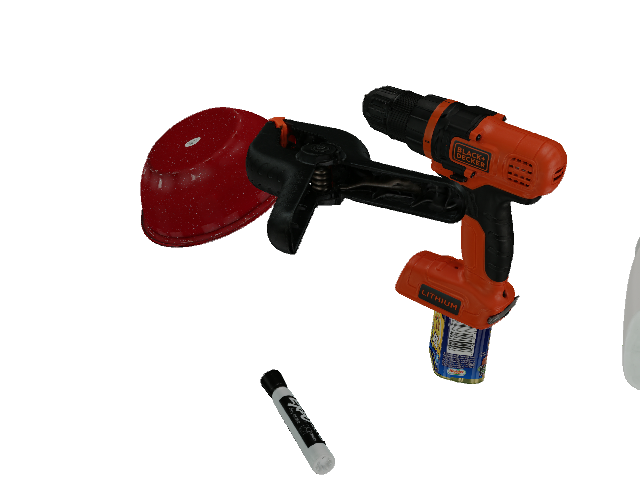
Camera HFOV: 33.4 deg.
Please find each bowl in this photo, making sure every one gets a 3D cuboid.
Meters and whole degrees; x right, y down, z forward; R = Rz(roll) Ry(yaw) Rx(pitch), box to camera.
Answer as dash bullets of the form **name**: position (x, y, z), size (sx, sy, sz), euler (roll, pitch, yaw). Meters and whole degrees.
- **bowl**: position (-0.099, -0.068, 0.937), size (0.162, 0.055, 0.162), euler (-19, 36, 15)

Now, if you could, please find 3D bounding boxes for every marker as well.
- **marker**: position (-0.020, 0.140, 0.845), size (0.020, 0.020, 0.121), euler (0, 27, -25)

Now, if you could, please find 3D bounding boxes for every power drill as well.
- **power drill**: position (0.109, -0.029, 0.908), size (0.185, 0.188, 0.057), euler (26, 41, 30)

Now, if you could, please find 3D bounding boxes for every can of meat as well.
- **can of meat**: position (0.145, 0.090, 1.098), size (0.057, 0.084, 0.102), euler (6, 16, 0)

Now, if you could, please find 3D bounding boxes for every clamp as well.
- **clamp**: position (-0.006, -0.036, 0.650), size (0.120, 0.039, 0.172), euler (-9, 23, -30)

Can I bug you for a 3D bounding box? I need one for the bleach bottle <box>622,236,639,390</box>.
- **bleach bottle**: position (0.272, 0.035, 0.760), size (0.103, 0.068, 0.250), euler (9, 21, 17)
